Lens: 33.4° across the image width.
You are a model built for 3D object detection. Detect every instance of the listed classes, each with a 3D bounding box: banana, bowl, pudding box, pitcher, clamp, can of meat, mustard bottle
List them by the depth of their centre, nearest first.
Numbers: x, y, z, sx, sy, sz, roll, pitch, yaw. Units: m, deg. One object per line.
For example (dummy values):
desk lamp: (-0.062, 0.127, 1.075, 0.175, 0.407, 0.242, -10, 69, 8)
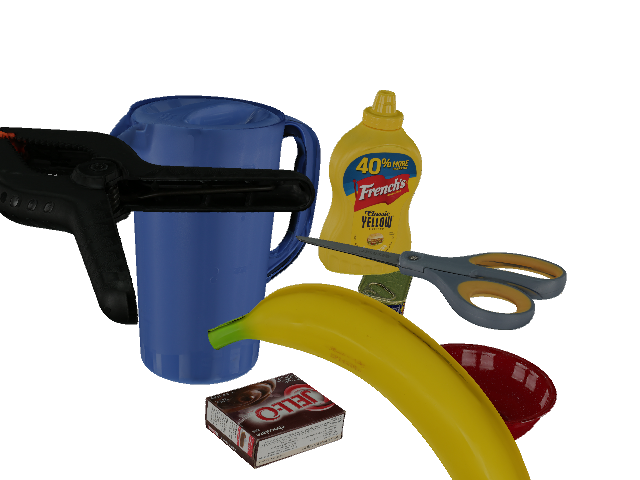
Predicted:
banana: (0.041, 0.079, 0.529, 0.198, 0.070, 0.037, 37, 23, 5)
clamp: (-0.119, -0.030, 0.637, 0.210, 0.036, 0.164, 27, 39, 35)
pitcher: (-0.093, -0.003, 0.944, 0.149, 0.243, 0.144, 10, 20, 16)
pudding box: (-0.046, 0.178, 1.066, 0.113, 0.039, 0.090, -14, 28, -37)
mustard bottle: (0.055, -0.060, 1.099, 0.096, 0.192, 0.058, 0, 24, -16)
bowl: (0.161, 0.169, 1.114, 0.162, 0.055, 0.162, 4, 24, -2)
can of meat: (0.073, 0.083, 1.276, 0.057, 0.084, 0.102, 12, 26, 7)

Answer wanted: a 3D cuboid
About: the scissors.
scissors: (0.070, 0.027, 0.752, 0.202, 0.016, 0.096, 5, 28, 12)
